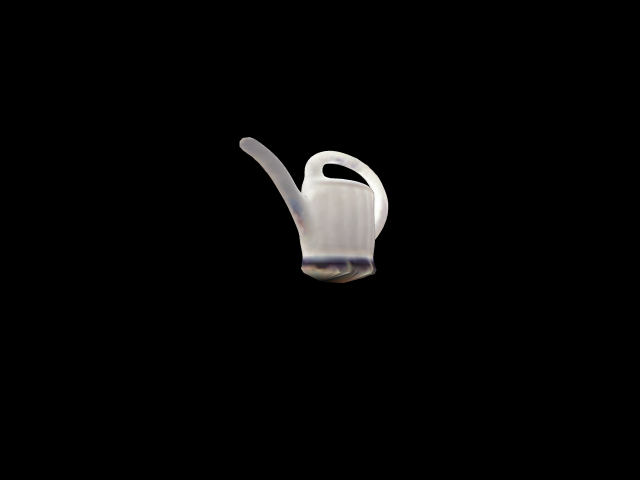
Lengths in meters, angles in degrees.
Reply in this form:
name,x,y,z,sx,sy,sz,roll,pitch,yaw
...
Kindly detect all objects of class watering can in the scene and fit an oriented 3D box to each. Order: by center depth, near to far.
name,x,y,z,sx,sy,sz,roll,pitch,yaw
watering can,0.003,-0.043,0.850,0.103,0.226,0.347,-8,-10,43
